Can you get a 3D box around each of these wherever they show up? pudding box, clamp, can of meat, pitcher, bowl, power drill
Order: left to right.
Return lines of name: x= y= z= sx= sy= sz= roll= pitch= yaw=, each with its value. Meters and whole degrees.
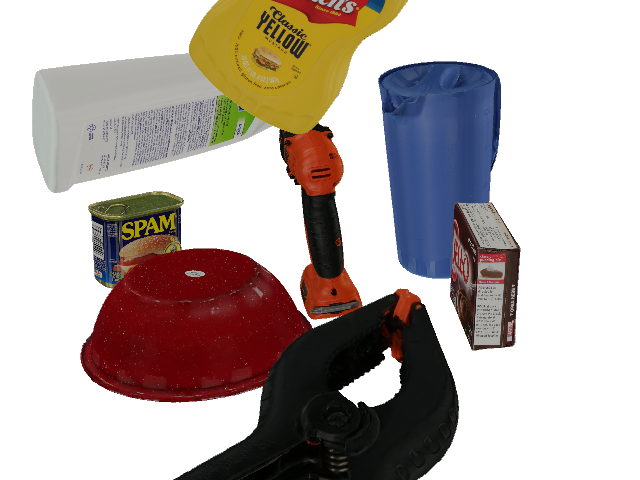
can of meat: x=-0.199 y=-0.001 z=1.163 sx=0.101 sy=0.084 sz=0.058 roll=-15 pitch=25 yaw=-39
bowl: x=-0.086 y=0.047 z=0.732 sx=0.162 sy=0.055 sz=0.162 roll=-2 pitch=22 yaw=1
power drill: x=-0.005 y=-0.028 z=1.082 sx=0.057 sy=0.187 sz=0.184 roll=-11 pitch=20 yaw=-3
clamp: x=0.013 y=0.086 z=0.406 sx=0.120 sy=0.039 sz=0.171 roll=27 pitch=50 yaw=20
pitcher: x=0.148 y=-0.086 z=1.266 sx=0.149 sy=0.243 sz=0.145 roll=-4 pitch=25 yaw=2
pudding box: x=0.135 y=0.027 z=0.886 sx=0.039 sy=0.090 sz=0.113 roll=-3 pitch=21 yaw=-4

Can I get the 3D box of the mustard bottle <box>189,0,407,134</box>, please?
mustard bottle: x=0.002 y=-0.155 z=0.627 sx=0.192 sy=0.096 sz=0.058 roll=-50 pitch=4 yaw=40

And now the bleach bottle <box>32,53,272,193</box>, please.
bleach bottle: x=-0.103 y=-0.108 z=0.873 sx=0.250 sy=0.068 sz=0.103 roll=-12 pitch=-31 yaw=-23
